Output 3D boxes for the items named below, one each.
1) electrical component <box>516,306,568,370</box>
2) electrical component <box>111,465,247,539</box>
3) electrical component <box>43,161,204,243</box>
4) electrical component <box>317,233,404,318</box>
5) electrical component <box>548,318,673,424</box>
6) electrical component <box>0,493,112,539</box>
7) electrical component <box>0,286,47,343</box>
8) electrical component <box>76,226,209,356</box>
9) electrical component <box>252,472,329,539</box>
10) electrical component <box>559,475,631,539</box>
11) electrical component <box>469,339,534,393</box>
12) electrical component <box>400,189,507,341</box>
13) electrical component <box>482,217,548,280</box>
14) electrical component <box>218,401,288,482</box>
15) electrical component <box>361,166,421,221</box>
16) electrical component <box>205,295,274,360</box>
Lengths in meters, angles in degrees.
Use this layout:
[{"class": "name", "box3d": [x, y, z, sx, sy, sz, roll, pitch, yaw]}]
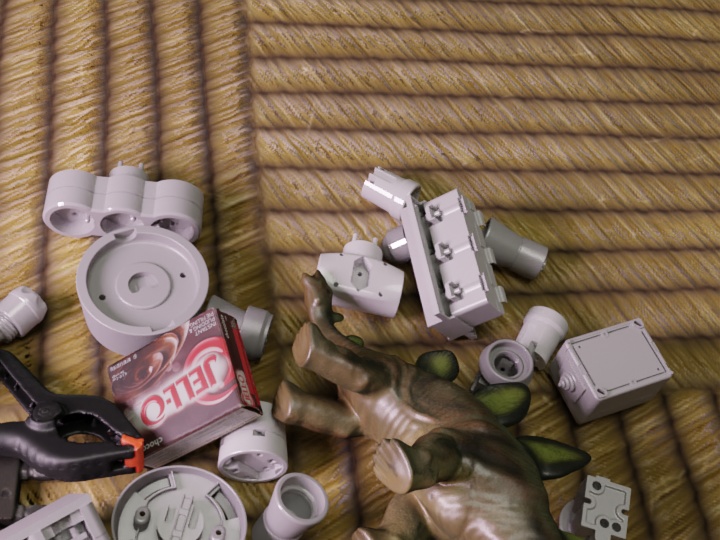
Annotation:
[{"class": "electrical component", "box3d": [0.162, 0.062, 0.973, 0.040, 0.040, 0.046, 29, 61, 8]}, {"class": "electrical component", "box3d": [-0.135, 0.195, 0.805, 0.099, 0.064, 0.099, 6, 56, -8]}, {"class": "electrical component", "box3d": [-0.211, -0.069, 0.973, 0.138, 0.052, 0.073, 5, 56, -9]}, {"class": "electrical component", "box3d": [0.000, 0.000, 0.977, 0.077, 0.043, 0.079, 12, 55, -4]}, {"class": "electrical component", "box3d": [0.213, 0.093, 0.950, 0.096, 0.061, 0.061, -14, 61, -21]}, {"class": "electrical component", "box3d": [-0.249, 0.219, 0.744, 0.150, 0.089, 0.061, -27, 91, -26]}, {"class": "electrical component", "box3d": [-0.292, 0.043, 0.892, 0.035, 0.035, 0.061, 35, 60, 12]}, {"class": "electrical component", "box3d": [-0.184, 0.023, 0.912, 0.108, 0.060, 0.108, 6, 56, -8]}, {"class": "electrical component", "box3d": [-0.057, 0.191, 0.824, 0.044, 0.065, 0.044, 19, 42, -17]}, {"class": "electrical component", "box3d": [0.191, 0.202, 0.875, 0.048, 0.055, 0.066, 17, 55, 0]}, {"class": "electrical component", "box3d": [0.123, 0.091, 0.935, 0.048, 0.055, 0.066, 27, 55, 6]}, {"class": "electrical component", "box3d": [0.085, -0.007, 0.973, 0.063, 0.079, 0.121, -24, 60, 22]}, {"class": "electrical component", "box3d": [0.145, -0.017, 1.022, 0.065, 0.044, 0.044, 24, 55, -1]}, {"class": "electrical component", "box3d": [-0.085, 0.137, 0.862, 0.055, 0.055, 0.047, 4, 52, -9]}, {"class": "electrical component", "box3d": [0.030, -0.075, 1.037, 0.046, 0.040, 0.040, 29, 56, 16]}, {"class": "electrical component", "box3d": [-0.106, 0.050, 0.921, 0.055, 0.045, 0.045, 16, 55, -1]}]
